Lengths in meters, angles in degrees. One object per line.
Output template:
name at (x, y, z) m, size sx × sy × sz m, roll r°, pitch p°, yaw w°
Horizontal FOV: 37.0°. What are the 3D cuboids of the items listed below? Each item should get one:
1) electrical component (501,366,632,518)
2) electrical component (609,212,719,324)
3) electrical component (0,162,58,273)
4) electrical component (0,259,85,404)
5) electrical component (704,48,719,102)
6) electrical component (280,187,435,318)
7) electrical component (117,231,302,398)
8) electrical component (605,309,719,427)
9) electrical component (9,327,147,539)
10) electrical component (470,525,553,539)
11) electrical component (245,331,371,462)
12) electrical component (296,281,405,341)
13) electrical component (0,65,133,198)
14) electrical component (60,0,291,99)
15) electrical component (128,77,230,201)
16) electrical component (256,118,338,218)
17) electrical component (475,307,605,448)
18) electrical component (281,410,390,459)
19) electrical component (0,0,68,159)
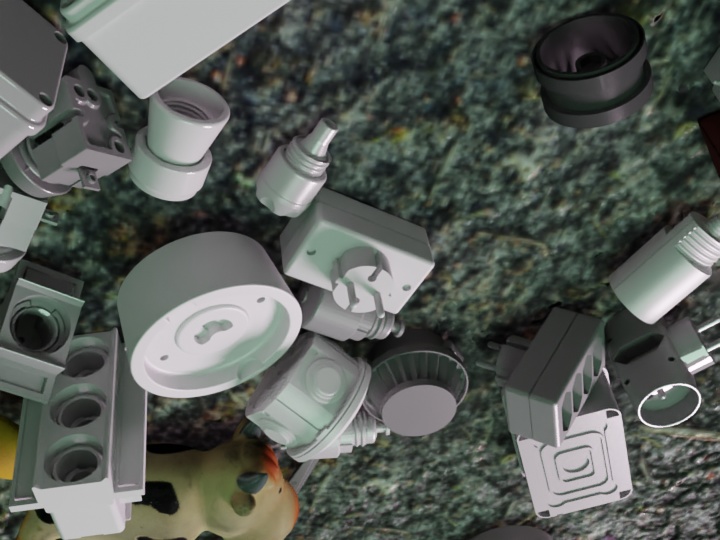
electrical component at (0.153, 0.123, 0.798) m, size 0.078 × 0.057 × 0.113 m, roll -15°, pitch 131°, yaw 5°
electrical component at (0.208, -0.007, 0.704) m, size 0.043 × 0.043 × 0.081 m, roll 28°, pitch 121°, yaw -29°
electrical component at (-0.209, -0.032, 0.616) m, size 0.066 × 0.048 × 0.055 m, roll 19°, pitch 117°, yaw -24°
electrical component at (-0.204, 0.040, 0.660) m, size 0.042 × 0.081 × 0.064 m, roll 23°, pitch 152°, yaw -24°
electrical component at (0.232, -0.112, 0.610) m, size 0.048 × 0.055 × 0.066 m, roll 14°, pitch 127°, yaw -20°
electrical component at (0.000, 0.000, 0.655) m, size 0.083 × 0.075 × 0.047 m, roll 21°, pitch 124°, yaw -24°
electrical component at (-0.097, 0.022, 0.663) m, size 0.108 × 0.060 × 0.108 m, roll -19°, pitch 146°, yaw -13°
electrical component at (0.216, 0.057, 0.738) m, size 0.079 × 0.077 × 0.043 m, roll -30°, pitch 128°, yaw 17°
electrical component at (-0.174, 0.104, 0.687) m, size 0.079 × 0.121 × 0.063 m, roll -7°, pitch 134°, yaw -3°
electrical component at (0.130, 0.264, 0.911) m, size 0.099 × 0.064 × 0.099 m, roll -4°, pitch 131°, yaw -5°
electrical component at (-0.034, 0.082, 0.715) m, size 0.051 × 0.080 × 0.080 m, roll 39°, pitch 117°, yaw -13°
electrical component at (-0.006, 0.027, 0.701) m, size 0.078 × 0.040 × 0.040 m, roll 20°, pitch 124°, yaw -24°
electrical component at (-0.162, -0.069, 0.585) m, size 0.055 × 0.066 × 0.048 m, roll -26°, pitch 164°, yaw 24°
electrical component at (-0.077, -0.150, 0.493) m, size 0.109 × 0.108 × 0.056 m, roll -30°, pitch 131°, yaw 16°
electrical component at (-0.102, -0.072, 0.598) m, size 0.045 × 0.045 × 0.055 m, roll 13°, pitch 127°, yaw -19°
electrical component at (-0.034, -0.062, 0.625) m, size 0.035 × 0.035 × 0.061 m, roll 23°, pitch 121°, yaw -26°
electrical component at (0.118, 0.067, 0.740) m, size 0.076 × 0.083 × 0.047 m, roll 16°, pitch 139°, yaw 29°
electrical component at (-0.018, 0.115, 0.775) m, size 0.078 × 0.040 × 0.040 m, roll -2°, pitch 131°, yaw -8°
electrical component at (-0.205, -0.112, 0.525) m, size 0.057 × 0.078 × 0.113 m, roll -34°, pitch 127°, yaw 22°
